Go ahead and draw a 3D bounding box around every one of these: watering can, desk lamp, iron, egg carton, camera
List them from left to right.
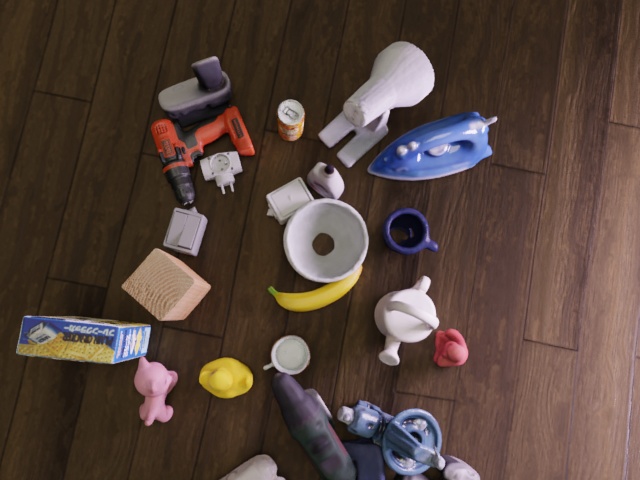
[{"bbox_3d":[-0.136,0.480,1.077,0.150,0.069,0.107,-35,86,-7],"label":"egg carton"},{"bbox_3d":[0.107,-0.261,1.115,0.203,0.213,0.118,-44,87,-7],"label":"desk lamp"},{"bbox_3d":[0.164,0.150,1.075,0.101,0.194,0.173,6,82,-2],"label":"watering can"},{"bbox_3d":[0.225,-0.190,1.149,0.258,0.141,0.118,-18,84,-5],"label":"iron"},{"bbox_3d":[0.213,0.476,1.082,0.137,0.100,0.143,26,82,1],"label":"camera"}]

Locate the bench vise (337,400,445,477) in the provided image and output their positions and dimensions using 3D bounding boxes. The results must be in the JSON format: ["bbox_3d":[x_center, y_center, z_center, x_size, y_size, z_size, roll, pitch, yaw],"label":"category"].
[{"bbox_3d":[0.133,0.367,1.032,0.207,0.219,0.121,4,82,-3],"label":"bench vise"}]

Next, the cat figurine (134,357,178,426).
[{"bbox_3d":[-0.312,0.282,1.068,0.067,0.117,0.128,4,82,-2],"label":"cat figurine"}]

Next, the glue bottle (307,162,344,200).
[{"bbox_3d":[0.013,-0.121,1.112,0.078,0.173,0.037,33,82,2],"label":"glue bottle"}]

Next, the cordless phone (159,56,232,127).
[{"bbox_3d":[-0.249,-0.303,1.114,0.147,0.185,0.094,-25,84,-6],"label":"cordless phone"}]

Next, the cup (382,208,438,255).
[{"bbox_3d":[0.176,-0.006,1.146,0.118,0.095,0.092,28,82,1],"label":"cup"}]

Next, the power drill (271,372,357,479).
[{"bbox_3d":[-0.018,0.332,1.033,0.075,0.208,0.229,-33,85,-7],"label":"power drill"}]

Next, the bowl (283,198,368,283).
[{"bbox_3d":[0.011,0.004,1.145,0.167,0.074,0.167,0,83,-3],"label":"bowl"}]

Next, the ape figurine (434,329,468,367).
[{"bbox_3d":[0.259,0.217,1.123,0.076,0.092,0.078,44,82,3],"label":"ape figurine"}]

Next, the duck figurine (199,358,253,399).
[{"bbox_3d":[-0.182,0.267,1.094,0.104,0.086,0.077,8,82,-2],"label":"duck figurine"}]

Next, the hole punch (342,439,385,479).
[{"bbox_3d":[0.071,0.437,1.084,0.101,0.091,0.109,-2,83,-3],"label":"hole punch"}]
